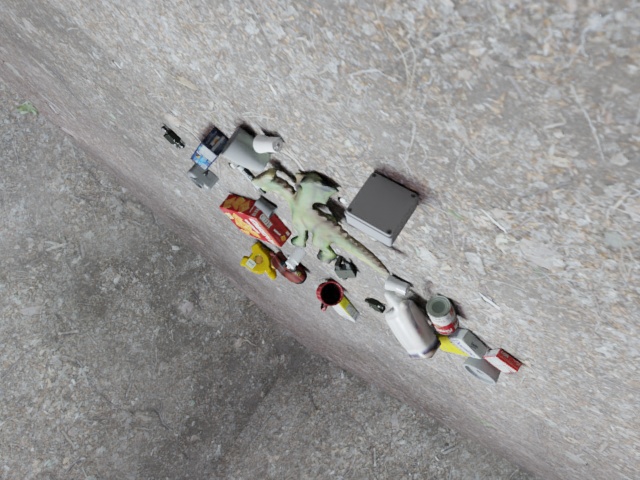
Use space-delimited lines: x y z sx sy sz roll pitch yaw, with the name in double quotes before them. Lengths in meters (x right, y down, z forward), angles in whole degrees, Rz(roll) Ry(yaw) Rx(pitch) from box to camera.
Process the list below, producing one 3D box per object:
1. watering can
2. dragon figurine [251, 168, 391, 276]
"watering can" 0.261 0.246 1.491 0.104 0.225 0.346 -33 -3 -1
"dragon figurine" 0.004 -0.065 1.285 0.413 0.124 0.237 26 -28 21
